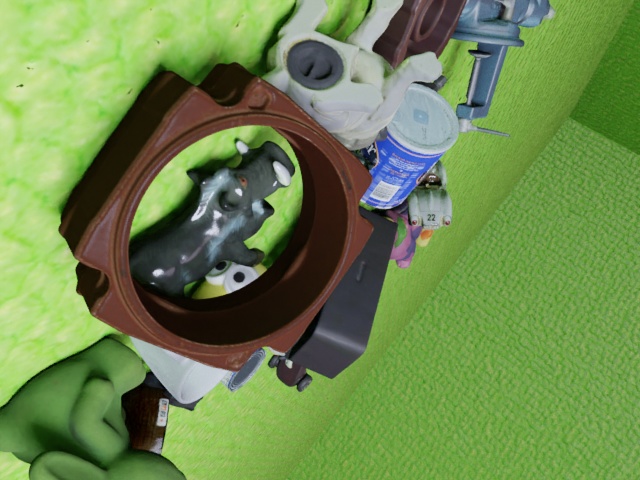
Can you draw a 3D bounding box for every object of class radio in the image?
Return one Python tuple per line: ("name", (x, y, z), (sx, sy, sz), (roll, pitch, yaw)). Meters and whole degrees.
("radio", (0.034, 0.074, 0.766), (0.131, 0.073, 0.229), (-58, -173, 51))

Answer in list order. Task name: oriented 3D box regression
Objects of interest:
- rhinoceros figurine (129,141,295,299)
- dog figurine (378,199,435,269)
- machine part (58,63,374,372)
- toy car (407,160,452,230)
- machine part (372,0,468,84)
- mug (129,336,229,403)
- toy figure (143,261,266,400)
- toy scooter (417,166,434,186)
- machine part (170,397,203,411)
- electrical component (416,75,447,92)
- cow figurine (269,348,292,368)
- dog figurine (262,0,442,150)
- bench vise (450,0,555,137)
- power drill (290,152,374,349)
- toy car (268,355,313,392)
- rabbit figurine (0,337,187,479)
("rhinoceros figurine", (-0.102, -0.017, 0.502), (0.190, 0.073, 0.112), (-43, 146, -17))
("dog figurine", (0.138, -0.029, 1.002), (0.191, 0.109, 0.219), (-53, 159, 0))
("machine part", (-0.069, -0.012, 0.412), (0.201, 0.087, 0.201), (35, 91, -37))
("toy car", (0.191, -0.084, 0.955), (0.202, 0.074, 0.056), (-81, 169, -53))
("machine part", (0.111, -0.257, 0.600), (0.179, 0.056, 0.179), (-48, 162, -22))
("mug", (-0.147, 0.095, 0.528), (0.081, 0.107, 0.109), (-53, 157, -5))
("toy figure", (-0.127, 0.096, 0.623), (0.180, 0.082, 0.089), (-58, -178, -9))
("toy scooter", (0.157, -0.144, 0.892), (0.135, 0.075, 0.184), (-53, 166, 5))
("machine part", (-0.163, 0.183, 0.716), (0.084, 0.039, 0.139), (-47, -176, 3))
("electrical component", (0.124, -0.201, 0.720), (0.094, 0.063, 0.021), (-43, 159, -25))
("cow figurine", (-0.051, 0.169, 0.909), (0.068, 0.098, 0.167), (-54, 162, -19))
("dog figurine", (0.008, -0.132, 0.534), (0.172, 0.121, 0.190), (-11, 165, -17))
("bench vise", (0.237, -0.271, 0.749), (0.223, 0.129, 0.240), (-19, 125, -47))
("power drill", (-0.001, -0.002, 0.657), (0.232, 0.086, 0.207), (-71, 175, -64))
("toy car", (-0.035, 0.207, 1.030), (0.053, 0.089, 0.202), (-29, 148, -49))
("rabbit figurine", (-0.195, 0.188, 0.476), (0.121, 0.170, 0.159), (-59, 162, 15))
